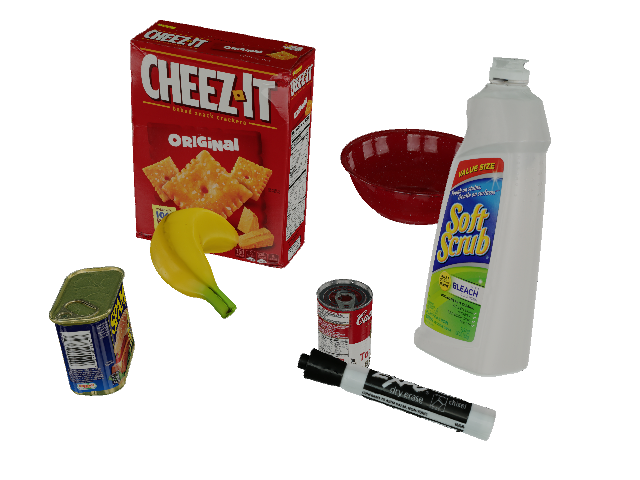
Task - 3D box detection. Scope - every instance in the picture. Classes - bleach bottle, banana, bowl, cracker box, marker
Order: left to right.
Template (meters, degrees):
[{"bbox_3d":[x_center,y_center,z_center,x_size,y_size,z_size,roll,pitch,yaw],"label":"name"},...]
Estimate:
[{"bbox_3d":[-0.094,0.007,0.797,0.037,0.069,0.198,-39,14,9],"label":"banana"},{"bbox_3d":[-0.097,-0.090,1.033,0.164,0.214,0.072,13,32,15],"label":"cracker box"},{"bbox_3d":[0.044,0.091,0.638,0.121,0.020,0.020,18,2,7],"label":"marker"},{"bbox_3d":[0.100,-0.061,1.111,0.162,0.055,0.162,2,29,-1],"label":"bowl"},{"bbox_3d":[0.136,-0.022,0.871,0.067,0.251,0.103,-5,16,-33],"label":"bleach bottle"}]

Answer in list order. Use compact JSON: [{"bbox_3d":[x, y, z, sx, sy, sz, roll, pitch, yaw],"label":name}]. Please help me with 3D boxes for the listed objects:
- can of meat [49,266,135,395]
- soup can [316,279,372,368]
[{"bbox_3d":[-0.210,0.085,1.000,0.057,0.084,0.102,-5,25,2],"label":"can of meat"},{"bbox_3d":[0.029,0.108,1.308,0.068,0.102,0.068,0,29,0],"label":"soup can"}]
